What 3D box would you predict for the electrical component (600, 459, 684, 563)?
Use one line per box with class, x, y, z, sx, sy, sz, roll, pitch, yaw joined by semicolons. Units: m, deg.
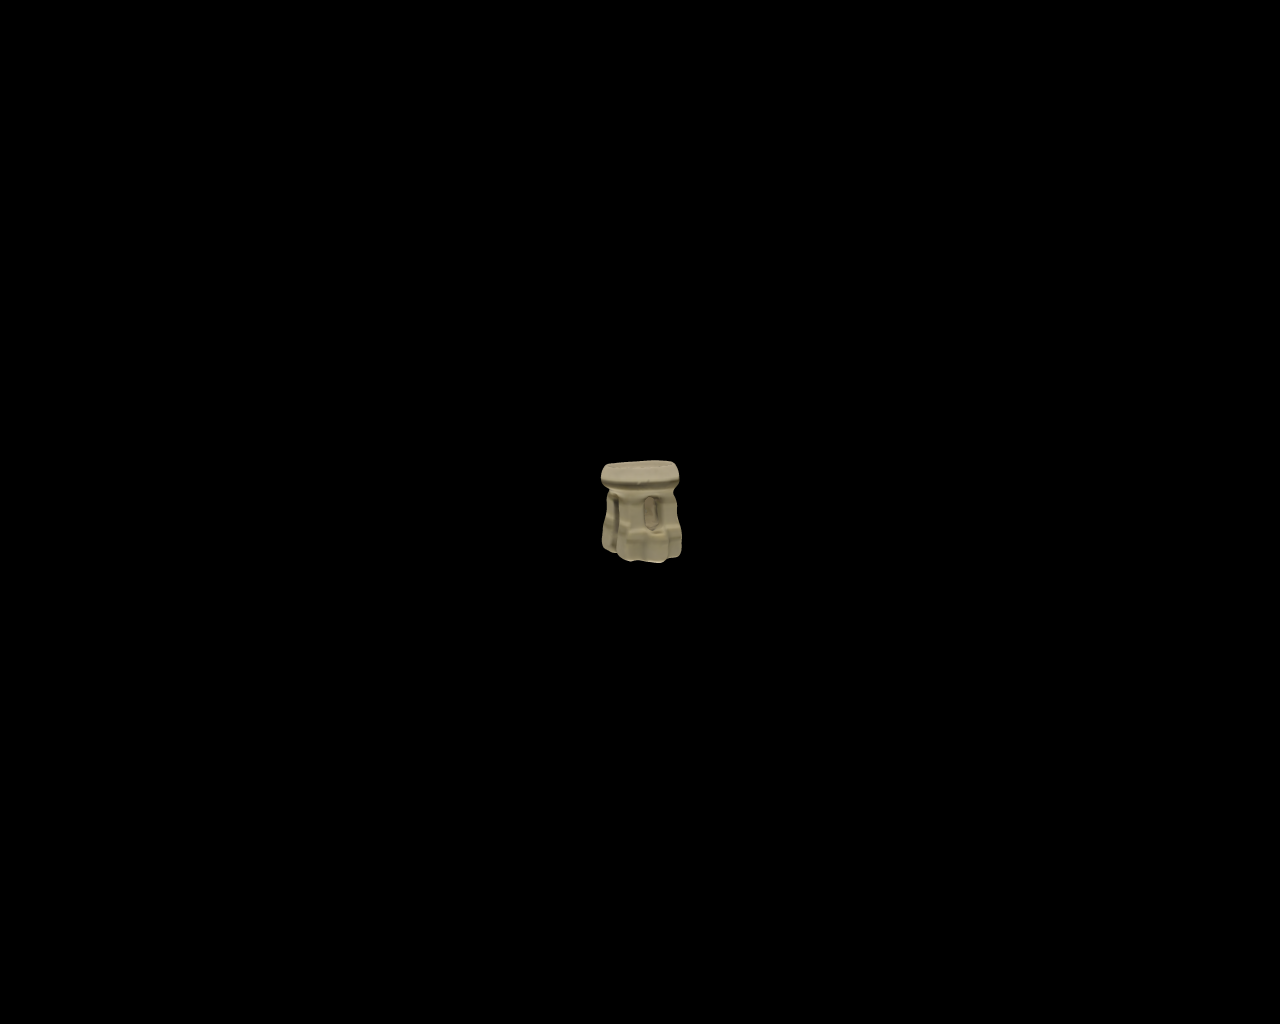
electrical component;0.001;-0.003;0.650;0.048;0.055;0.066;-4;10;-23
